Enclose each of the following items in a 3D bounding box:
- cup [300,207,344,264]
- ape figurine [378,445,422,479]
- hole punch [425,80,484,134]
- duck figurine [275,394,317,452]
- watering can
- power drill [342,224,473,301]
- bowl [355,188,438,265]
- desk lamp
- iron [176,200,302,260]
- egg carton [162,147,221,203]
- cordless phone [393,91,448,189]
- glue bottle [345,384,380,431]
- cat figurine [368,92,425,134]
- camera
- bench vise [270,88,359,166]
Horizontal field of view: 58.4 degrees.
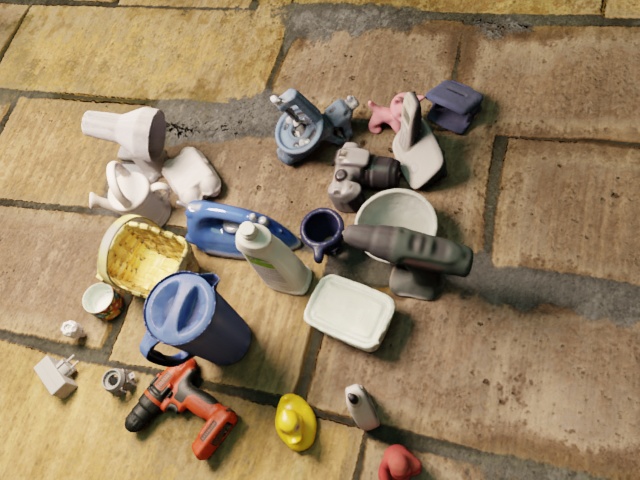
[{"bbox_3d":[0.011,0.004,1.183,0.091,0.095,0.118,1,66,14],"label":"cup"},{"bbox_3d":[0.135,0.388,0.981,0.077,0.092,0.076,-6,65,10],"label":"ape figurine"},{"bbox_3d":[0.295,-0.308,1.262,0.108,0.091,0.101,31,76,24],"label":"hole punch"},{"bbox_3d":[-0.052,0.332,1.054,0.077,0.086,0.104,-20,63,4],"label":"duck figurine"},{"bbox_3d":[-0.426,-0.098,1.275,0.173,0.194,0.100,-33,63,-3],"label":"watering can"},{"bbox_3d":[0.166,0.041,1.067,0.229,0.209,0.075,7,68,16],"label":"power drill"},{"bbox_3d":[0.158,-0.017,1.171,0.167,0.075,0.167,-5,65,11],"label":"bowl"},{"bbox_3d":[-0.433,-0.221,1.322,0.202,0.214,0.118,4,67,15],"label":"desk lamp"},{"bbox_3d":[-0.175,-0.036,1.219,0.257,0.142,0.119,8,68,16],"label":"iron"},{"bbox_3d":[-0.298,-0.146,1.338,0.107,0.069,0.150,-37,63,-5],"label":"egg carton"},{"bbox_3d":[0.203,-0.206,1.184,0.094,0.185,0.147,-24,63,2],"label":"cordless phone"},{"bbox_3d":[0.067,0.285,0.998,0.037,0.173,0.078,-22,63,3],"label":"glue bottle"},{"bbox_3d":[0.167,-0.289,1.268,0.127,0.118,0.067,9,68,17],"label":"cat figurine"},{"bbox_3d":[0.097,-0.139,1.225,0.136,0.101,0.143,9,68,17],"label":"camera"},{"bbox_3d":[-0.024,-0.277,1.249,0.207,0.220,0.121,-44,64,-9],"label":"bench vise"}]
